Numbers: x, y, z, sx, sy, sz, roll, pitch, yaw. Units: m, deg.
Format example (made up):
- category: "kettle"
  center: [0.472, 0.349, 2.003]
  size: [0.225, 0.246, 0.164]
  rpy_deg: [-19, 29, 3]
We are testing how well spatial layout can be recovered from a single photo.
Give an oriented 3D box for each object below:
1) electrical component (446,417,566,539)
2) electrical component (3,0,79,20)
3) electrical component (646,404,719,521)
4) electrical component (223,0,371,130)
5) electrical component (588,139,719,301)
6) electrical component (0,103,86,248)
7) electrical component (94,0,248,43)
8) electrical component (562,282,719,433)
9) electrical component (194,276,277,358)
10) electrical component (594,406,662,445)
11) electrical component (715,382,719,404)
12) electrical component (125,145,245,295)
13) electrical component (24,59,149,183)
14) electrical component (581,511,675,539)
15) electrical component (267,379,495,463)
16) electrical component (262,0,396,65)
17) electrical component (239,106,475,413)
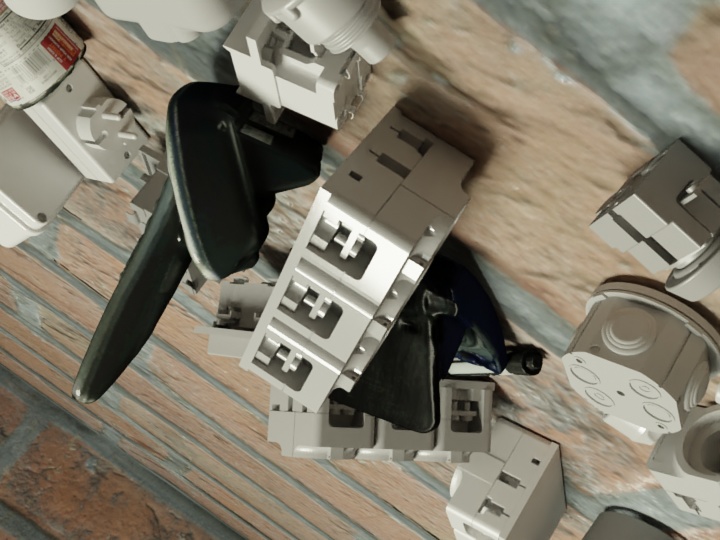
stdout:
- category: "electrical component"
  center: [0.123, 0.199, 0.904]
  size: [0.062, 0.089, 0.150]
  rpy_deg: [24, 156, 26]
- category: "electrical component"
  center: [-0.187, -0.177, 0.616]
  size: [0.055, 0.055, 0.047]
  rpy_deg: [32, 162, 8]
- category: "electrical component"
  center: [0.224, 0.117, 0.636]
  size: [0.089, 0.050, 0.055]
  rpy_deg: [8, 146, 50]
- category: "electrical component"
  center: [-0.029, -0.105, 0.544]
  size: [0.064, 0.042, 0.081]
  rpy_deg: [26, 163, 11]
- category: "electrical component"
  center: [0.141, -0.020, 0.477]
  size: [0.055, 0.048, 0.066]
  rpy_deg: [42, 158, 0]
- category: "electrical component"
  center: [-0.255, -0.084, 0.824]
  size: [0.057, 0.113, 0.078]
  rpy_deg: [-21, 124, 45]
- category: "electrical component"
  center: [-0.097, -0.153, 0.532]
  size: [0.095, 0.053, 0.059]
  rpy_deg: [17, 153, 38]
- category: "electrical component"
  center: [0.154, 0.048, 0.591]
  size: [0.080, 0.051, 0.080]
  rpy_deg: [30, 158, 13]
- category: "electrical component"
  center: [-0.055, 0.041, 0.829]
  size: [0.121, 0.063, 0.079]
  rpy_deg: [3, 174, 37]
- category: "electrical component"
  center: [0.159, 0.074, 0.650]
  size: [0.062, 0.043, 0.043]
  rpy_deg: [34, 159, 7]
- category: "electrical component"
  center: [0.218, 0.072, 0.559]
  size: [0.062, 0.043, 0.043]
  rpy_deg: [21, 155, 33]
- category: "electrical component"
  center: [-0.134, -0.035, 0.825]
  size: [0.079, 0.063, 0.121]
  rpy_deg: [30, 158, 13]
- category: "electrical component"
  center: [-0.189, -0.106, 0.776]
  size: [0.076, 0.047, 0.083]
  rpy_deg: [14, 150, 43]
- category: "electrical component"
  center: [0.225, 0.246, 0.888]
  size: [0.099, 0.064, 0.099]
  rpy_deg: [30, 158, 13]
- category: "electrical component"
  center: [0.015, 0.112, 0.818]
  size: [0.150, 0.061, 0.089]
  rpy_deg: [7, 172, -26]
- category: "electrical component"
  center: [-0.010, -0.120, 0.491]
  size: [0.062, 0.048, 0.048]
  rpy_deg: [38, 160, -30]
- category: "electrical component"
  center: [0.000, 0.000, 0.593]
  size: [0.062, 0.089, 0.150]
  rpy_deg: [33, 134, 4]
